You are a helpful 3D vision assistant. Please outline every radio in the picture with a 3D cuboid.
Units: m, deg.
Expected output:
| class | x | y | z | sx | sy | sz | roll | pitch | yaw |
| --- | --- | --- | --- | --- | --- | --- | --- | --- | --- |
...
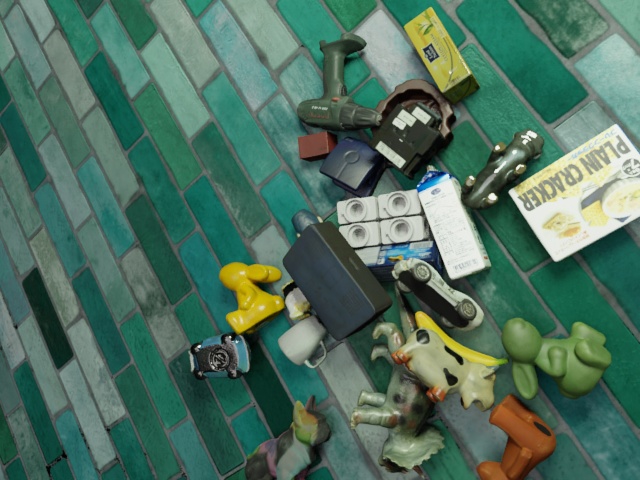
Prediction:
| class | x | y | z | sx | sy | sz | roll | pitch | yaw |
| --- | --- | --- | --- | --- | --- | --- | --- | --- | --- |
| radio | 0.029 | 0.085 | 1.115 | 0.131 | 0.073 | 0.230 | -48 | 68 | 32 |

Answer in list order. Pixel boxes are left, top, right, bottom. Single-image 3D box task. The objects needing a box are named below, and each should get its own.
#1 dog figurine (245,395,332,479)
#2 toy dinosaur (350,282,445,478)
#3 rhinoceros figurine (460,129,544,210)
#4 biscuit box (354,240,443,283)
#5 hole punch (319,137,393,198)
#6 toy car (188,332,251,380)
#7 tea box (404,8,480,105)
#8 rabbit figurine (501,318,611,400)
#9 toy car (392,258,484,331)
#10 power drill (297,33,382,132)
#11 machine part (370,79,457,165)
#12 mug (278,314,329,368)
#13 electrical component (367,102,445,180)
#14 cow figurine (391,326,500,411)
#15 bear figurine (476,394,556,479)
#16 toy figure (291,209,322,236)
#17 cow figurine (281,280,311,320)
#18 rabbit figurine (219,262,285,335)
| class | x | y | z | sx | sy | sz | roll | pitch | yaw |
| --- | --- | --- | --- | --- | --- | --- | --- | --- | --- |
| dog figurine | -0.071 | 0.459 | 1.224 | 0.192 | 0.108 | 0.219 | 10 | 88 | 30 |
| toy dinosaur | 0.181 | 0.292 | 1.098 | 0.192 | 0.131 | 0.404 | 15 | 88 | 10 |
| rhinoceros figurine | 0.350 | -0.132 | 1.020 | 0.073 | 0.112 | 0.190 | 43 | 90 | 19 |
| biscuit box | 0.155 | 0.049 | 1.132 | 0.203 | 0.062 | 0.059 | -7 | 47 | 27 |
| hole punch | 0.074 | -0.163 | 1.180 | 0.142 | 0.092 | 0.115 | 30 | 98 | 28 |
| toy car | -0.233 | 0.282 | 1.309 | 0.162 | 0.103 | 0.109 | -15 | 83 | 16 |
| tea box | 0.248 | -0.371 | 1.091 | 0.068 | 0.098 | 0.169 | -32 | 73 | 22 |
| rabbit figurine | 0.410 | 0.206 | 0.981 | 0.170 | 0.121 | 0.159 | 24 | 121 | 12 |
| toy car | 0.231 | 0.107 | 1.062 | 0.202 | 0.056 | 0.073 | 39 | 144 | -3 |
| power drill | 0.054 | -0.340 | 1.186 | 0.232 | 0.086 | 0.207 | 5 | 93 | 43 |
| machine part | 0.198 | -0.245 | 1.136 | 0.180 | 0.056 | 0.179 | -2 | 86 | 27 |
| mug | -0.025 | 0.229 | 1.220 | 0.107 | 0.080 | 0.110 | -47 | 63 | 9 |
| electrical component | 0.181 | -0.205 | 1.079 | 0.115 | 0.058 | 0.134 | 45 | 105 | 20 |
| cow figurine | 0.247 | 0.245 | 1.016 | 0.195 | 0.085 | 0.127 | 43 | 78 | 13 |
| bear figurine | 0.345 | 0.409 | 1.006 | 0.132 | 0.120 | 0.195 | 39 | 111 | 26 |
| toy figure | -0.002 | -0.005 | 1.229 | 0.154 | 0.058 | 0.064 | 49 | 114 | 15 |
| cow figurine | -0.008 | 0.109 | 1.223 | 0.167 | 0.068 | 0.098 | -32 | 70 | 20 |
| rabbit figurine | -0.172 | 0.120 | 1.276 | 0.162 | 0.122 | 0.173 | -42 | 70 | 14 |
